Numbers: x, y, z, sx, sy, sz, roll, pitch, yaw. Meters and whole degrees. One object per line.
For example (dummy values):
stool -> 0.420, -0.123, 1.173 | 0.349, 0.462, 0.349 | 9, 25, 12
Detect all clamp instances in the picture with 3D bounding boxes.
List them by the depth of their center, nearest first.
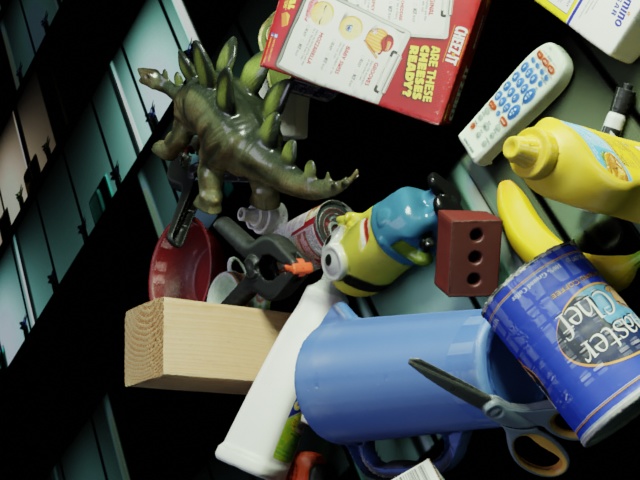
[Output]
clamp -> -0.074, 0.022, 1.256 | 0.172, 0.039, 0.120 | -14, 89, 48
clamp -> -0.167, -0.081, 1.463 | 0.164, 0.036, 0.210 | -39, 38, -4

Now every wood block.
wood block -> -0.118, 0.129, 1.258 | 0.090, 0.205, 0.091 | -22, 65, 48

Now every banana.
banana -> 0.223, 0.005, 0.992 | 0.069, 0.037, 0.198 | -55, 41, -2

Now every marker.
marker -> 0.261, -0.084, 0.974 | 0.020, 0.020, 0.121 | 30, 105, 51

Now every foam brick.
foam brick -> 0.145, 0.012, 1.049 | 0.051, 0.053, 0.078 | -130, 40, -75

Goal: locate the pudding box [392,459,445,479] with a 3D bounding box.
pudding box -> 0.080, 0.272, 1.028 | 0.113, 0.090, 0.039 | -30, 40, 6

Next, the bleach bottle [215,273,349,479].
bleach bottle -> -0.029, 0.144, 1.202 | 0.068, 0.102, 0.251 | 19, 78, 22

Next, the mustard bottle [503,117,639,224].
mustard bottle -> 0.221, -0.058, 0.876 | 0.058, 0.191, 0.096 | -56, 44, 28

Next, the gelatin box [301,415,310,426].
gelatin box -> 0.023, 0.163, 1.179 | 0.030, 0.073, 0.089 | 12, 91, 52

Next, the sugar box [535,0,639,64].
sugar box -> 0.253, -0.247, 1.000 | 0.176, 0.048, 0.093 | 52, 122, 40

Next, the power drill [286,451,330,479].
power drill -> 0.017, 0.327, 1.161 | 0.188, 0.057, 0.184 | -8, 75, 51

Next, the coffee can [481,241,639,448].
coffee can -> 0.218, 0.086, 0.892 | 0.140, 0.102, 0.103 | 54, 125, 23

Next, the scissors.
scissors -> 0.170, 0.138, 0.918 | 0.096, 0.201, 0.016 | -34, 31, 16

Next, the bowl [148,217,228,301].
bowl -> -0.173, 0.049, 1.470 | 0.162, 0.055, 0.162 | -16, 70, 50

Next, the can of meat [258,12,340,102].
can of meat -> -0.021, -0.224, 1.313 | 0.058, 0.083, 0.102 | -40, 53, 41

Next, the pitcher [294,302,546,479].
pitcher -> 0.101, 0.143, 1.049 | 0.243, 0.149, 0.145 | -13, 40, 47

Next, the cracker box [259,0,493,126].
cracker box -> 0.062, -0.230, 1.141 | 0.214, 0.072, 0.164 | 21, 101, 17

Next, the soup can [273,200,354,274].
soup can -> -0.008, 0.002, 1.259 | 0.102, 0.068, 0.068 | -27, 61, 47
